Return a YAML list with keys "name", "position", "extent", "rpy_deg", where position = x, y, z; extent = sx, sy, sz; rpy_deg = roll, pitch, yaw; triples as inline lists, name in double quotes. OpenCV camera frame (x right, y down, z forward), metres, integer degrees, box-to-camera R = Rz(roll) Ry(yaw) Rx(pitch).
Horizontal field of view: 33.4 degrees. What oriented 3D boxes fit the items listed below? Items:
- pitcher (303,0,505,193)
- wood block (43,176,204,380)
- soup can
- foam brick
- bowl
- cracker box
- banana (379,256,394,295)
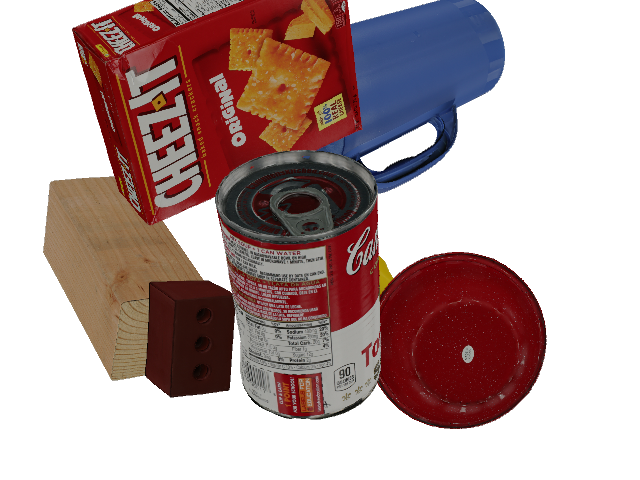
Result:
- name: "pitcher"
  position: [0.073, -0.155, 1.066]
  extent: [0.242, 0.149, 0.145]
  rpy_deg: [-25, 30, -31]
- name: "wood block"
  position: [-0.191, 0.029, 1.031]
  extent: [0.090, 0.091, 0.206]
  rpy_deg: [-6, 36, -31]
- name: "soup can"
  position: [-0.007, 0.021, 0.472]
  extent: [0.068, 0.102, 0.068]
  rpy_deg: [-3, 35, 2]
- name: "foam brick"
  position: [-0.100, 0.073, 0.820]
  extent: [0.052, 0.078, 0.051]
  rpy_deg: [-3, 12, -31]
- name: "bowl"
  position: [0.123, 0.093, 0.931]
  extent: [0.162, 0.162, 0.055]
  rpy_deg: [0, 6, -1]
- name: "cracker box"
  position: [-0.075, -0.129, 0.875]
  extent: [0.213, 0.164, 0.072]
  rpy_deg: [-27, 44, -20]
- name: "banana"
  position: [0.086, 0.061, 1.178]
  extent: [0.069, 0.037, 0.198]
  rpy_deg: [4, 20, -35]
